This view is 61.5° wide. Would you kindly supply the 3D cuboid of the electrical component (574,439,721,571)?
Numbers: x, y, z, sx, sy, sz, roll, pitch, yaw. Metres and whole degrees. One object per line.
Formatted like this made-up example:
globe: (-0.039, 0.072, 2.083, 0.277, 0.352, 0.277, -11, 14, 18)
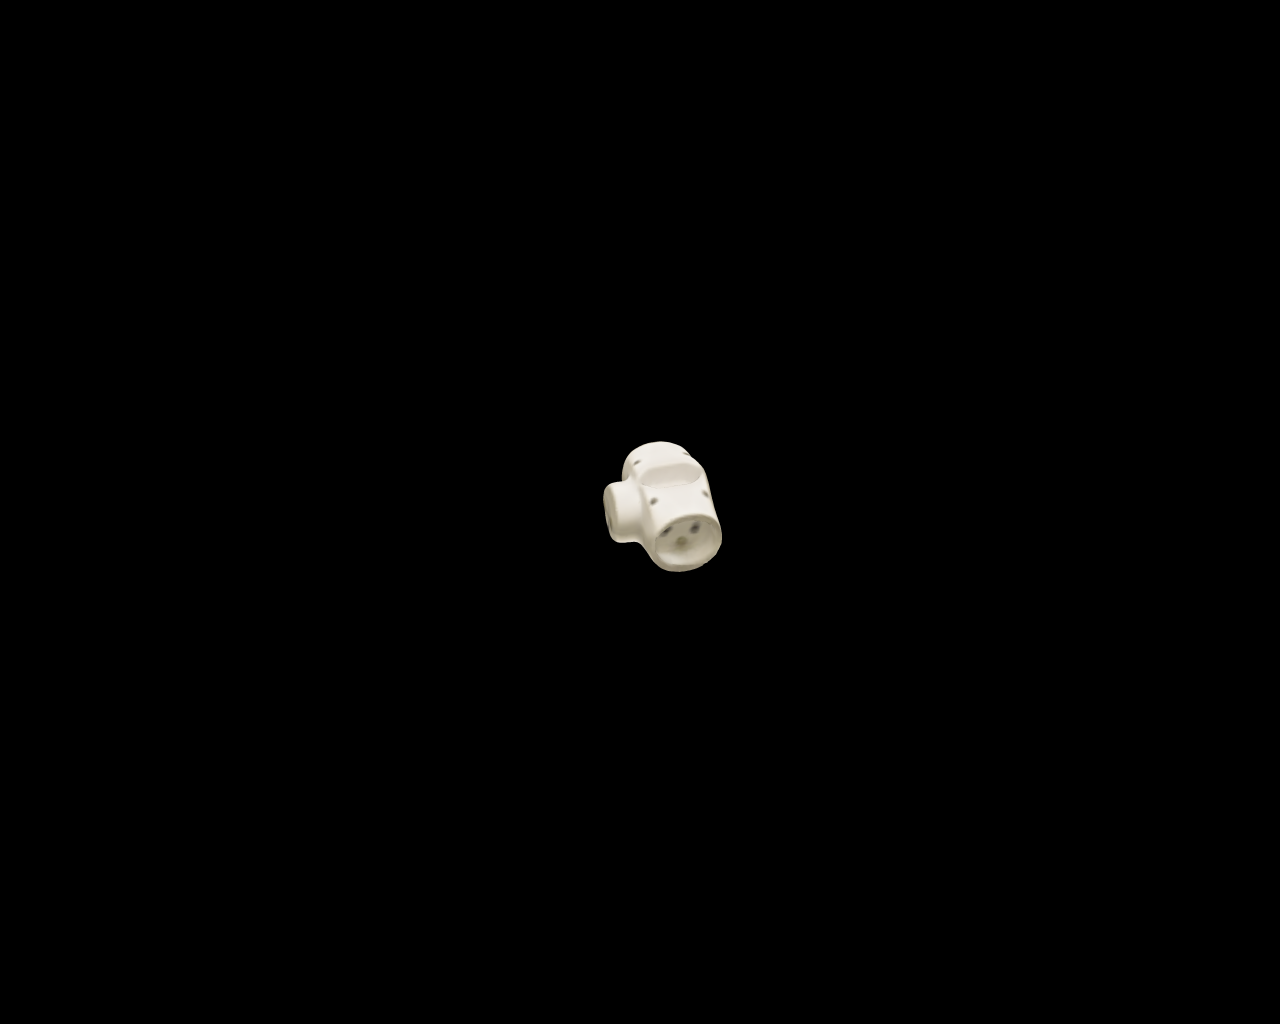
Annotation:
electrical component: (0.001, -0.003, 0.650, 0.079, 0.043, 0.077, -8, 40, -10)
